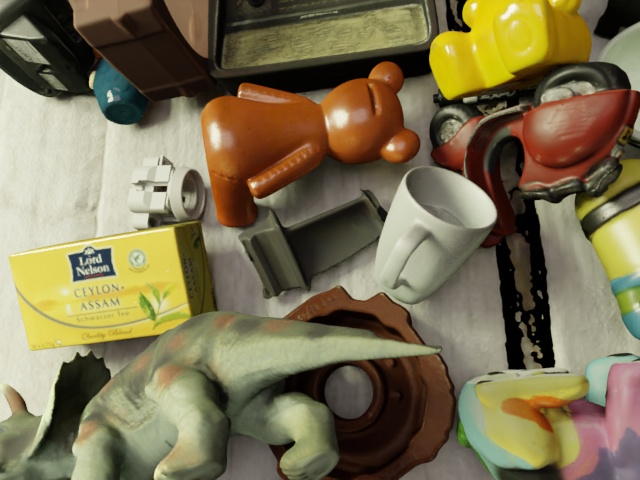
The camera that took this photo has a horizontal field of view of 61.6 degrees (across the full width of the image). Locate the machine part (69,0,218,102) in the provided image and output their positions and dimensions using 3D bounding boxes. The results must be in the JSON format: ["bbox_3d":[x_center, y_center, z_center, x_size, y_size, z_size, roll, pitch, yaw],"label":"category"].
[{"bbox_3d":[-0.173,-0.261,0.542,0.087,0.201,0.201,-11,73,11],"label":"machine part"}]

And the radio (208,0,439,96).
[{"bbox_3d":[0.002,-0.229,0.554,0.230,0.073,0.131,-4,84,9],"label":"radio"}]

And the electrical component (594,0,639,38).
[{"bbox_3d":[0.318,-0.220,0.461,0.115,0.134,0.058,25,81,15],"label":"electrical component"}]

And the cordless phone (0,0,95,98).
[{"bbox_3d":[-0.306,-0.269,0.601,0.089,0.146,0.184,1,76,4],"label":"cordless phone"}]

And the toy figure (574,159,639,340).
[{"bbox_3d":[0.268,0.019,0.431,0.089,0.082,0.180,-8,75,8],"label":"toy figure"}]

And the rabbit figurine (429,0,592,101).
[{"bbox_3d":[0.175,-0.222,0.460,0.162,0.122,0.173,-18,90,-18],"label":"rabbit figurine"}]

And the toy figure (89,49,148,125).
[{"bbox_3d":[-0.230,-0.206,0.615,0.058,0.064,0.154,-33,59,42],"label":"toy figure"}]

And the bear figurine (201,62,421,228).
[{"bbox_3d":[-0.013,-0.096,0.522,0.196,0.132,0.120,-10,73,-10],"label":"bear figurine"}]

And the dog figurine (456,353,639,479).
[{"bbox_3d":[0.209,0.196,0.380,0.192,0.108,0.219,-11,75,8],"label":"dog figurine"}]

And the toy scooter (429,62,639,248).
[{"bbox_3d":[0.177,-0.064,0.460,0.184,0.075,0.135,-8,84,46],"label":"toy scooter"}]

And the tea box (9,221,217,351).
[{"bbox_3d":[-0.194,0.043,0.514,0.170,0.068,0.098,-10,96,11],"label":"tea box"}]

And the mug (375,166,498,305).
[{"bbox_3d":[0.085,0.009,0.451,0.081,0.107,0.109,31,41,14],"label":"mug"}]

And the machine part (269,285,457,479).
[{"bbox_3d":[0.025,0.130,0.464,0.179,0.056,0.179,-4,73,12],"label":"machine part"}]

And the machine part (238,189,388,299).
[{"bbox_3d":[-0.001,-0.002,0.506,0.139,0.039,0.084,-22,104,-3],"label":"machine part"}]

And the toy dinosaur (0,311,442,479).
[{"bbox_3d":[-0.112,0.126,0.422,0.405,0.131,0.192,-31,45,8],"label":"toy dinosaur"}]
